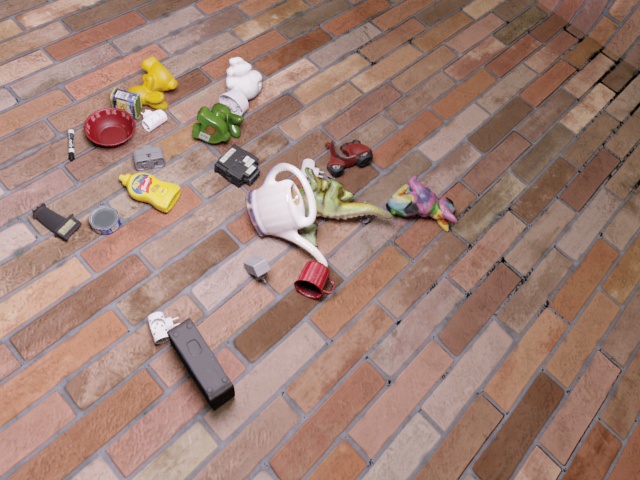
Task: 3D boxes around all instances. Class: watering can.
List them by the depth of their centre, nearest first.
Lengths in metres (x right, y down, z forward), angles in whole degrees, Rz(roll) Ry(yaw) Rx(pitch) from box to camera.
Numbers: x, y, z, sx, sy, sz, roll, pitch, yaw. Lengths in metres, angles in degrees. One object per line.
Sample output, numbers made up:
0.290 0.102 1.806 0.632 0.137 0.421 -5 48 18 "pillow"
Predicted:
-0.106 -0.060 1.596 0.223 0.105 0.346 -14 94 25 "watering can"

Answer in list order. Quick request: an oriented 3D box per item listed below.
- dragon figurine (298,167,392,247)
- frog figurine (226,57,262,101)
0.005 -0.085 1.680 0.412 0.121 0.244 29 81 11 "dragon figurine"
-0.277 -0.590 1.880 0.138 0.156 0.125 -11 65 -17 "frog figurine"
